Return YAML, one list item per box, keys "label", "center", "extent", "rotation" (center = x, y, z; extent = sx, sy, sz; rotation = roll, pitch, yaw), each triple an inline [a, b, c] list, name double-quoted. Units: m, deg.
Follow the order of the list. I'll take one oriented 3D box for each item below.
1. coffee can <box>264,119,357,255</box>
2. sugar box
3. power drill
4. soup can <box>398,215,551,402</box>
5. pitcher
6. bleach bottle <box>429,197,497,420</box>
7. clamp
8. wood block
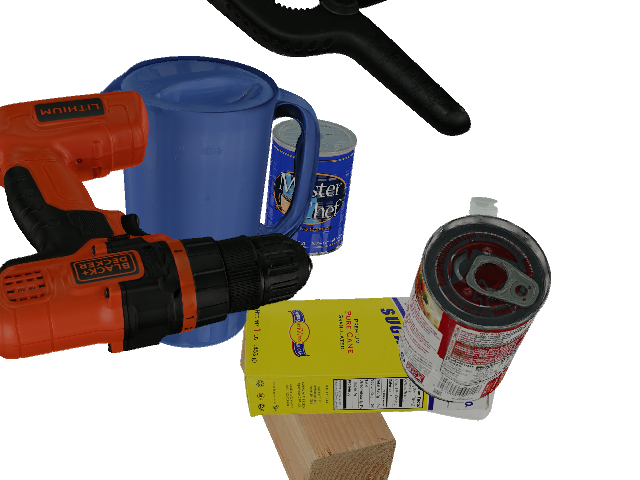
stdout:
- label: "coffee can"
  center: [-0.014, -0.067, 1.316]
  extent: [0.102, 0.140, 0.103]
  rotation: [5, 28, -3]
- label: "sugar box"
  center: [0.033, 0.084, 0.797]
  extent: [0.176, 0.048, 0.093]
  rotation: [-4, 35, 0]
- label: "power drill"
  center: [-0.116, -0.016, 0.633]
  extent: [0.184, 0.057, 0.188]
  rotation: [-9, 42, -21]
- label: "soup can"
  center: [0.083, 0.041, 0.595]
  extent: [0.068, 0.068, 0.102]
  rotation: [0, -31, -4]
- label: "pitcher"
  center: [-0.100, -0.031, 0.940]
  extent: [0.149, 0.243, 0.144]
  rotation: [25, 34, 32]
- label: "bleach bottle"
  center: [0.164, 0.074, 1.223]
  extent: [0.103, 0.251, 0.068]
  rotation: [9, 14, 16]
- label: "clamp"
  center: [0.017, -0.154, 0.741]
  extent: [0.210, 0.164, 0.036]
  rotation: [6, -27, -8]
- label: "wood block"
  center: [-0.008, 0.168, 1.114]
  extent: [0.090, 0.090, 0.206]
  rotation: [-9, 43, -20]
